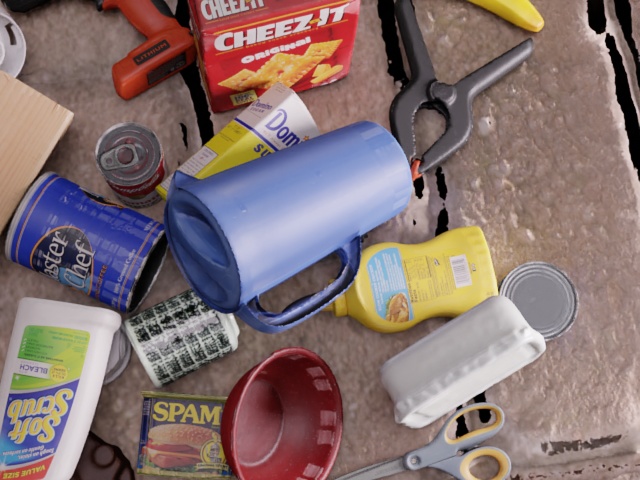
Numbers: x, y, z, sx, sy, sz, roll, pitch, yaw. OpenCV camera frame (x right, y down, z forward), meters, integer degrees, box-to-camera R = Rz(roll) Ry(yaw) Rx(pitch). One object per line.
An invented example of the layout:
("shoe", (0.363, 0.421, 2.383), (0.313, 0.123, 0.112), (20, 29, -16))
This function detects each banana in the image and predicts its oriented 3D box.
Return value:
("banana", (0.159, -0.283, 1.210), (0.197, 0.037, 0.069), (11, 65, -9))

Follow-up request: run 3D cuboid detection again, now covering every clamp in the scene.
("clamp", (0.126, -0.169, 1.190), (0.164, 0.036, 0.210), (26, 78, 4))

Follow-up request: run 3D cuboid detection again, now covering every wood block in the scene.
("wood block", (-0.346, -0.064, 1.100), (0.090, 0.090, 0.206), (32, 84, -13))

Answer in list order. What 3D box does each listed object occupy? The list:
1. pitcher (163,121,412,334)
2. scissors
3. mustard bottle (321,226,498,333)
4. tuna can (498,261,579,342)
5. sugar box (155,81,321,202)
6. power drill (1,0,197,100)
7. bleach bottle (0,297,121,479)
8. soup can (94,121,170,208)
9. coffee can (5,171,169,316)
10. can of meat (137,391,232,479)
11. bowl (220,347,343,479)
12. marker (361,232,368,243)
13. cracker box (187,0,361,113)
("pitcher", (-0.021, -0.023, 1.079), (0.242, 0.145, 0.149), (-26, 124, -29))
("scissors", (0.113, 0.243, 1.109), (0.201, 0.016, 0.096), (-31, 87, -8))
("mustard bottle", (0.086, 0.048, 1.132), (0.191, 0.058, 0.096), (-11, 81, -5))
("tuna can", (0.231, 0.068, 1.147), (0.086, 0.034, 0.086), (0, 78, -2))
("sugar box", (-0.079, -0.076, 1.133), (0.176, 0.093, 0.048), (-42, 41, -8))
("power drill", (-0.237, -0.252, 1.181), (0.184, 0.057, 0.188), (-31, 81, -9))
("bleach bottle", (-0.265, 0.187, 1.031), (0.102, 0.068, 0.251), (8, 79, 1))
("soup can", (-0.195, -0.077, 1.123), (0.068, 0.102, 0.068), (0, 78, -2))
("coffee can", (-0.237, 0.004, 1.104), (0.140, 0.103, 0.103), (25, 78, 2))
("can of meat", (-0.135, 0.200, 1.092), (0.102, 0.057, 0.084), (5, 80, -2))
("bowl", (-0.048, 0.186, 1.073), (0.055, 0.161, 0.162), (0, 73, 42))
("marker", (-0.008, 0.001, 1.157), (0.121, 0.020, 0.020), (-8, 79, -4))
("cracker box", (-0.047, -0.215, 1.101), (0.164, 0.214, 0.072), (-16, 78, -6))
